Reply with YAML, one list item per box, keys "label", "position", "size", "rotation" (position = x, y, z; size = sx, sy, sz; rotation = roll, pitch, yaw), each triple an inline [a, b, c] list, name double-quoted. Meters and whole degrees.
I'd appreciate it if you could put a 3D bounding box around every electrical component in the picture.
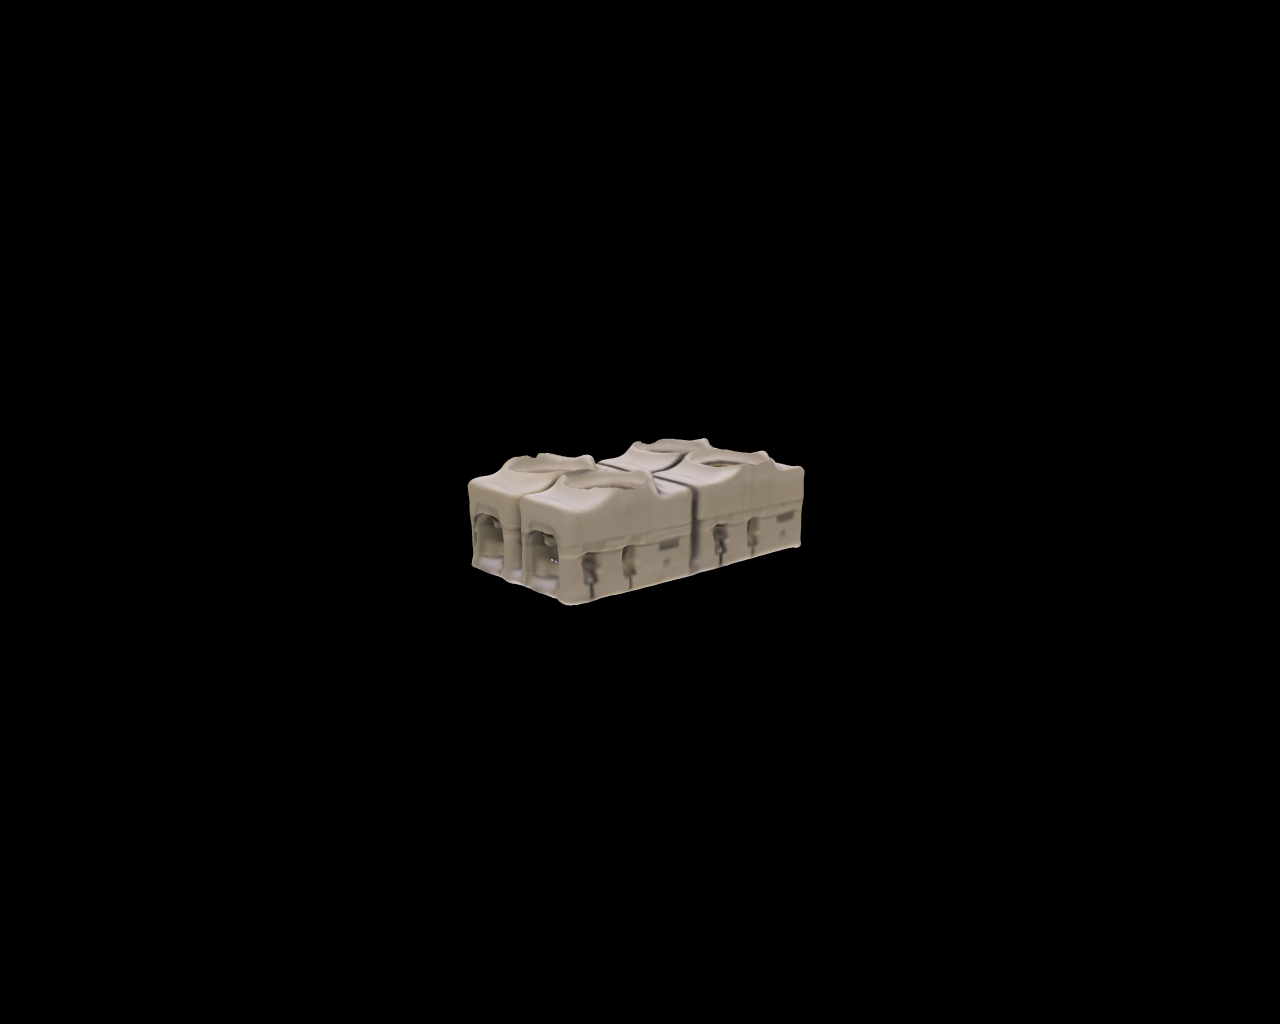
- label: "electrical component"
  position: [0.001, -0.003, 0.650]
  size: [0.186, 0.060, 0.105]
  rotation: [-11, 18, -37]
